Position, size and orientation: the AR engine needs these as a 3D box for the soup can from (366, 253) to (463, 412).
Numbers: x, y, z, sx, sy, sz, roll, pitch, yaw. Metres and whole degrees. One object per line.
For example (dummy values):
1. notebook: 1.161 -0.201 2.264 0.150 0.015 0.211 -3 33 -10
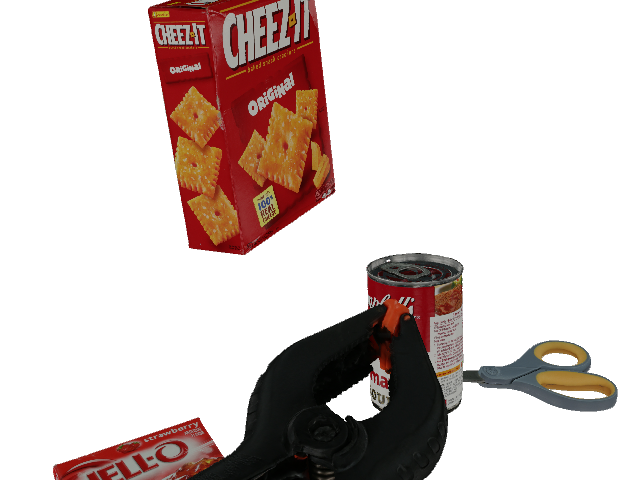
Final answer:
1. soup can: 0.068 0.067 0.761 0.068 0.102 0.068 -2 16 0

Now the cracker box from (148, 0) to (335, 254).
1. cracker box: -0.060 -0.116 0.946 0.072 0.214 0.163 7 25 31

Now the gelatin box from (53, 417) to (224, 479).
1. gelatin box: -0.094 0.138 0.584 0.089 0.030 0.073 -15 28 -20

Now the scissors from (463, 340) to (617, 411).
1. scissors: 0.155 0.108 0.925 0.202 0.016 0.096 10 29 6

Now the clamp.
1. clamp: 0.008 0.090 0.400 0.120 0.039 0.171 27 50 19
